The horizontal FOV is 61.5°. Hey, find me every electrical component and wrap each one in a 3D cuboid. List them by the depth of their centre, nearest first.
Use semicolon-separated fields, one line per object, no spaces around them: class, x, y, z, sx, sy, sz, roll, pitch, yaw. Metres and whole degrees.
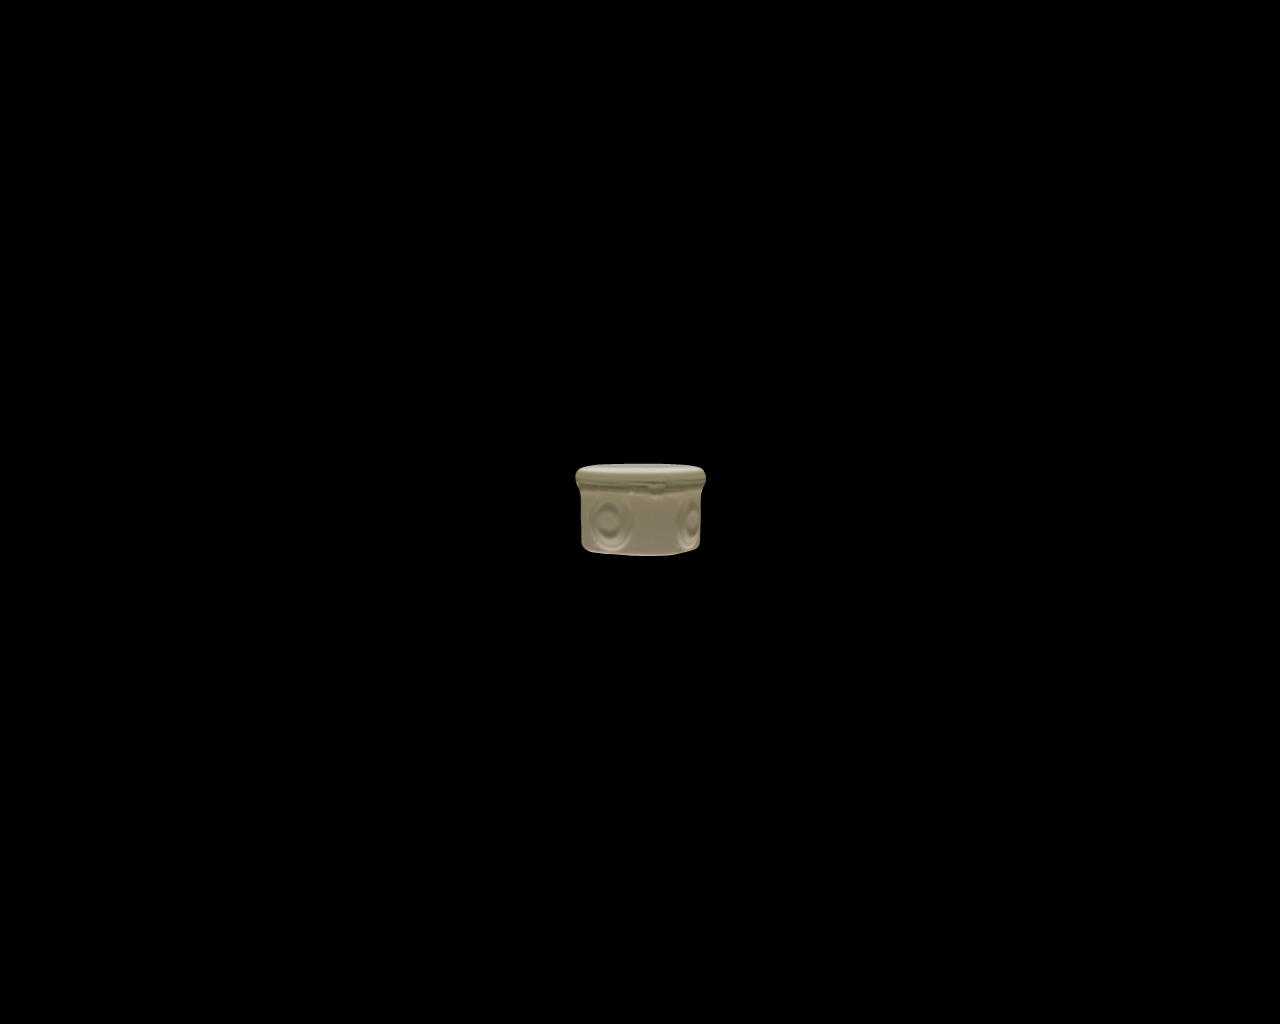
electrical component;0.001;-0.003;0.650;0.080;0.051;0.080;0;5;0
